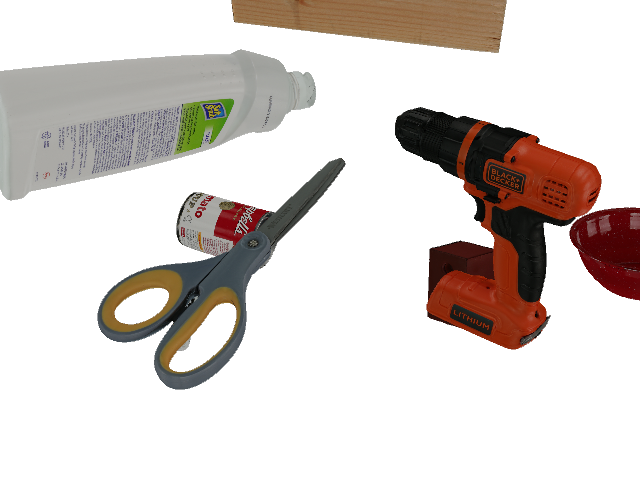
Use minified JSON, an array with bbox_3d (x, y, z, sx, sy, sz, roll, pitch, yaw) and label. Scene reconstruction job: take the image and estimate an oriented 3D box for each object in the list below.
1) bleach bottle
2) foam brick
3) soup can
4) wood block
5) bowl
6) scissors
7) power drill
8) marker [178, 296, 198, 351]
[{"bbox_3d":[-0.125,-0.097,0.830,0.250,0.068,0.103,-11,-30,-23],"label":"bleach bottle"},{"bbox_3d":[0.146,0.045,1.101,0.051,0.078,0.053,-14,21,-41],"label":"foam brick"},{"bbox_3d":[-0.108,-0.013,1.246,0.102,0.068,0.068,16,6,21],"label":"soup can"},{"bbox_3d":[0.040,-0.214,0.806,0.206,0.090,0.091,8,-32,7],"label":"wood block"},{"bbox_3d":[0.350,0.020,1.156,0.162,0.055,0.162,-1,26,0],"label":"bowl"},{"bbox_3d":[-0.061,0.007,0.646,0.096,0.016,0.201,12,47,16],"label":"scissors"},{"bbox_3d":[0.137,-0.012,0.912,0.185,0.188,0.057,25,40,31],"label":"power drill"},{"bbox_3d":[-0.125,0.068,1.001,0.020,0.020,0.121,0,21,1],"label":"marker"}]
